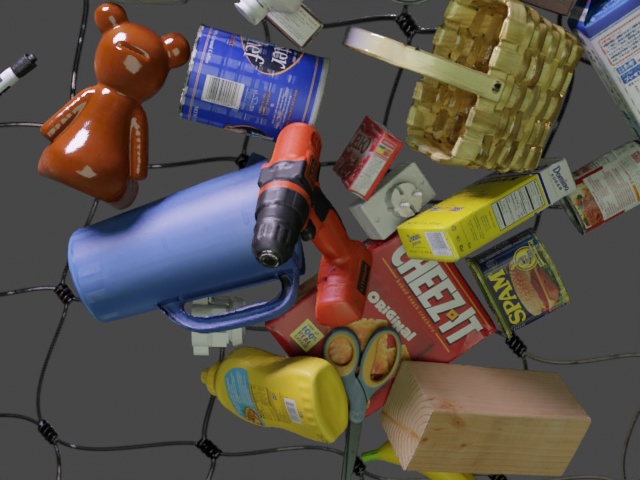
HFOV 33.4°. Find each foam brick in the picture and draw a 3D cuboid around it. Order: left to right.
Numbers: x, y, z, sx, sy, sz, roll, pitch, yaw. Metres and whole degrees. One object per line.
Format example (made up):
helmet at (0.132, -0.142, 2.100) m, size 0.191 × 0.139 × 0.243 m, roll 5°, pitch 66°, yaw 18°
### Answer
foam brick at (0.232, -0.276, 1.136) m, size 0.078 × 0.051 × 0.053 m, roll 19°, pitch 105°, yaw -7°

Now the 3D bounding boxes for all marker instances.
marker at (-0.356, -0.162, 1.164) m, size 0.121 × 0.020 × 0.020 m, roll -37°, pitch 103°, yaw 8°

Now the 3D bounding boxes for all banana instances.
banana at (0.149, 0.292, 1.299) m, size 0.197 × 0.037 × 0.070 m, roll 35°, pitch 129°, yaw -8°

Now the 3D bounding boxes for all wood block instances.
wood block at (0.186, 0.203, 1.206) m, size 0.205 × 0.091 × 0.090 m, roll 7°, pitch 120°, yaw -23°

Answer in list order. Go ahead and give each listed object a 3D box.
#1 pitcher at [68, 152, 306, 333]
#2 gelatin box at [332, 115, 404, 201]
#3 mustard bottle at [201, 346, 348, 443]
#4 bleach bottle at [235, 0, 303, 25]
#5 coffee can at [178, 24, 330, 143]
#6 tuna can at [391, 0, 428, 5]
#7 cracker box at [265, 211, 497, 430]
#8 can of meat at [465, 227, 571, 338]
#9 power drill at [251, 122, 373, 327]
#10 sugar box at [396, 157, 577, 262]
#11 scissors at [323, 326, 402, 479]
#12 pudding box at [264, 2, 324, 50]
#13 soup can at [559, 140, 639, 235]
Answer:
pitcher at (-0.141, 0.017, 1.160) m, size 0.243 × 0.149 × 0.145 m, roll -17°, pitch 115°, yaw 6°
gelatin box at (0.050, -0.091, 1.160) m, size 0.030 × 0.089 × 0.073 m, roll 29°, pitch 102°, yaw -19°
mustard bottle at (-0.061, 0.168, 1.202) m, size 0.192 × 0.058 × 0.096 m, roll 5°, pitch 124°, yaw 38°
bleach bottle at (0.020, -0.302, 1.046) m, size 0.251 × 0.068 × 0.102 m, roll -45°, pitch 126°, yaw -3°
coffee can at (-0.070, -0.161, 1.131) m, size 0.140 × 0.103 × 0.103 m, roll 14°, pitch 104°, yaw -6°
tuna can at (0.095, -0.294, 1.123) m, size 0.086 × 0.034 × 0.086 m, roll -5°, pitch 123°, yaw -7°
cracker box at (0.068, 0.092, 1.220) m, size 0.214 × 0.072 × 0.164 m, roll -34°, pitch 104°, yaw 6°
can of meat at (0.227, 0.047, 1.222) m, size 0.084 × 0.057 × 0.102 m, roll -28°, pitch 105°, yaw 3°
power drill at (-0.007, 0.001, 1.077) m, size 0.057 × 0.184 × 0.187 m, roll -7°, pitch 133°, yaw 22°
sugar box at (0.179, -0.035, 1.143) m, size 0.176 × 0.093 × 0.048 m, roll -32°, pitch 106°, yaw -24°
scissors at (0.026, 0.182, 1.196) m, size 0.096 × 0.016 × 0.202 m, roll 22°, pitch 103°, yaw -8°
pudding box at (-0.050, -0.250, 1.113) m, size 0.113 × 0.090 × 0.039 m, roll 39°, pitch 99°, yaw -12°
soup can at (0.322, -0.059, 1.190) m, size 0.102 × 0.068 × 0.068 m, roll -29°, pitch 104°, yaw 5°
